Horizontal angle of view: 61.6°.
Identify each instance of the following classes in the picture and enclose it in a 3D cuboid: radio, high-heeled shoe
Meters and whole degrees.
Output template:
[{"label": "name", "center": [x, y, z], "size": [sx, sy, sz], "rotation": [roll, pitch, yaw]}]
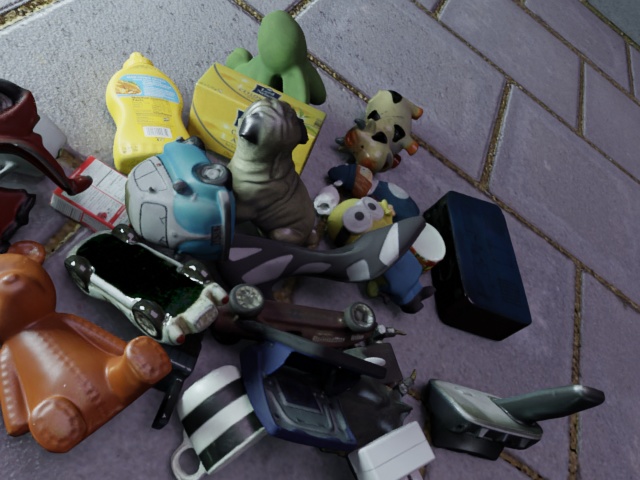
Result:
[{"label": "radio", "center": [0.246, 0.036, 0.861], "size": [0.131, 0.073, 0.230], "rotation": [16, 50, -23]}, {"label": "high-heeled shoe", "center": [-0.001, -0.002, 0.657], "size": [0.249, 0.086, 0.145], "rotation": [-34, 103, -5]}]

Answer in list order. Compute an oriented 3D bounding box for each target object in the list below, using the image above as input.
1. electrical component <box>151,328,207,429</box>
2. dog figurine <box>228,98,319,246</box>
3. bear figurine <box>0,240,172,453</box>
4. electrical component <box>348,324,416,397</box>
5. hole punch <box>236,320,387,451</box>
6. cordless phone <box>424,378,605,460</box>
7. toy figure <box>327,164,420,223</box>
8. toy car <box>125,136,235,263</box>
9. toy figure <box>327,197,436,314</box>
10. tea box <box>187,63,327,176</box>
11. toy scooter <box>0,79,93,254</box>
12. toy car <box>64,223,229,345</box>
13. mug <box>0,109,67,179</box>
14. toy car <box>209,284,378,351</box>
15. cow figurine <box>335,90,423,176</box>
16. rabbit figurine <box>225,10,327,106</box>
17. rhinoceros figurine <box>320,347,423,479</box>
[{"label": "electrical component", "center": [-0.153, 0.122, 0.534], "size": [0.048, 0.075, 0.119], "rotation": [30, 50, -14]}, {"label": "dog figurine", "center": [-0.043, -0.071, 0.662], "size": [0.172, 0.190, 0.121], "rotation": [14, 53, -28]}, {"label": "bear figurine", "center": [-0.241, 0.080, 0.469], "size": [0.120, 0.132, 0.196], "rotation": [-32, 86, -40]}, {"label": "electrical component", "center": [0.078, 0.154, 0.683], "size": [0.078, 0.045, 0.102], "rotation": [7, 55, -31]}, {"label": "hole punch", "center": [-0.015, 0.140, 0.527], "size": [0.142, 0.116, 0.092], "rotation": [23, 83, -34]}, {"label": "cordless phone", "center": [0.233, 0.203, 0.655], "size": [0.146, 0.184, 0.089], "rotation": [21, 54, -21]}, {"label": "toy figure", "center": [0.084, -0.075, 0.842], "size": [0.154, 0.064, 0.058], "rotation": [34, 87, -11]}, {"label": "toy car", "center": [-0.159, -0.046, 0.585], "size": [0.103, 0.109, 0.162], "rotation": [-12, 44, -29]}, {"label": "toy figure", "center": [0.080, 0.023, 0.755], "size": [0.180, 0.089, 0.082], "rotation": [54, 35, -2]}, {"label": "tea box", "center": [-0.088, -0.156, 0.737], "size": [0.170, 0.098, 0.068], "rotation": [24, 46, -2]}, {"label": "toy scooter", "center": [-0.309, -0.053, 0.526], "size": [0.135, 0.075, 0.184], "rotation": [35, 82, -38]}, {"label": "toy car", "center": [-0.174, 0.040, 0.523], "size": [0.202, 0.056, 0.073], "rotation": [22, 50, 33]}, {"label": "mug", "center": [-0.336, -0.108, 0.572], "size": [0.107, 0.081, 0.109], "rotation": [30, 51, -24]}, {"label": "toy car", "center": [-0.028, 0.099, 0.614], "size": [0.202, 0.089, 0.053], "rotation": [13, 50, -22]}, {"label": "cow figurine", "center": [0.102, -0.184, 0.912], "size": [0.127, 0.085, 0.195], "rotation": [33, 49, -18]}, {"label": "rabbit figurine", "center": [-0.072, -0.236, 0.772], "size": [0.159, 0.170, 0.121], "rotation": [42, 46, -1]}, {"label": "rhinoceros figurine", "center": [0.058, 0.213, 0.590], "size": [0.112, 0.073, 0.190], "rotation": [-14, 70, -19]}]
